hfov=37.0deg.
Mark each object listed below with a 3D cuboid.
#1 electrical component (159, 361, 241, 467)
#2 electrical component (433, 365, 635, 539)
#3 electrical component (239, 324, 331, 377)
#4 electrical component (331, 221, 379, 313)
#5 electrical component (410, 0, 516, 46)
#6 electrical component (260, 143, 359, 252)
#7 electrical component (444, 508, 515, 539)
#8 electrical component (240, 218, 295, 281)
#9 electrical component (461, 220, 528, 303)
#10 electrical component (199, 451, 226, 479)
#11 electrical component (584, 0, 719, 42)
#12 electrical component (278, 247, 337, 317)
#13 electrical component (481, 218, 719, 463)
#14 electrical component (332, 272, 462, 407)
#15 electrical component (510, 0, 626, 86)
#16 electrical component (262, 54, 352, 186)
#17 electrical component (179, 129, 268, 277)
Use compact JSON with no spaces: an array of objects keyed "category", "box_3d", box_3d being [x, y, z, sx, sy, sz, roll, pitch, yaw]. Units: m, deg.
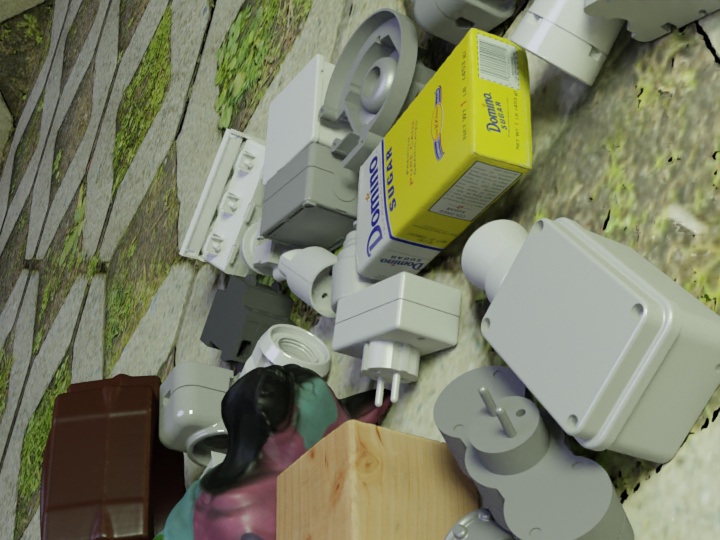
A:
[{"category":"electrical component","box_3d":[-0.109,0.118,0.850,0.053,0.095,0.059,-49,35,38]},{"category":"electrical component","box_3d":[0.077,0.088,0.531,0.052,0.073,0.138,-32,32,-4]},{"category":"electrical component","box_3d":[-0.057,0.079,0.821,0.057,0.058,0.078,-64,28,22]},{"category":"electrical component","box_3d":[0.000,0.000,0.780,0.040,0.040,0.078,-37,43,49]},{"category":"electrical component","box_3d":[0.073,-0.210,0.757,0.059,0.054,0.095,-26,52,55]},{"category":"electrical component","box_3d":[-0.036,-0.054,0.857,0.096,0.062,0.061,-32,47,52]},{"category":"electrical component","box_3d":[0.073,0.154,0.547,0.062,0.048,0.048,26,97,57]},{"category":"electrical component","box_3d":[-0.072,-0.021,0.919,0.055,0.048,0.066,-13,67,57]},{"category":"electrical component","box_3d":[0.088,0.002,0.609,0.045,0.045,0.055,-64,28,15]},{"category":"electrical component","box_3d":[-0.092,0.175,0.820,0.081,0.064,0.042,-57,29,27]},{"category":"electrical component","box_3d":[0.166,-0.167,0.561,0.089,0.050,0.055,-18,58,57]},{"category":"electrical component","box_3d":[-0.034,0.005,0.837,0.081,0.043,0.043,31,102,62]},{"category":"electrical component","box_3d":[0.117,0.031,0.525,0.078,0.057,0.113,-64,28,16]},{"category":"electrical component","box_3d":[0.021,0.051,0.702,0.083,0.047,0.075,-25,53,55]},{"category":"electrical component","box_3d":[0.123,-0.141,0.624,0.047,0.055,0.055,-61,29,14]},{"category":"electrical component","box_3d":[-0.039,-0.119,0.916,0.100,0.048,0.099,-36,44,49]},{"category":"electrical component","box_3d":[-0.105,-0.059,0.985,0.063,0.079,0.121,29,100,40]}]
